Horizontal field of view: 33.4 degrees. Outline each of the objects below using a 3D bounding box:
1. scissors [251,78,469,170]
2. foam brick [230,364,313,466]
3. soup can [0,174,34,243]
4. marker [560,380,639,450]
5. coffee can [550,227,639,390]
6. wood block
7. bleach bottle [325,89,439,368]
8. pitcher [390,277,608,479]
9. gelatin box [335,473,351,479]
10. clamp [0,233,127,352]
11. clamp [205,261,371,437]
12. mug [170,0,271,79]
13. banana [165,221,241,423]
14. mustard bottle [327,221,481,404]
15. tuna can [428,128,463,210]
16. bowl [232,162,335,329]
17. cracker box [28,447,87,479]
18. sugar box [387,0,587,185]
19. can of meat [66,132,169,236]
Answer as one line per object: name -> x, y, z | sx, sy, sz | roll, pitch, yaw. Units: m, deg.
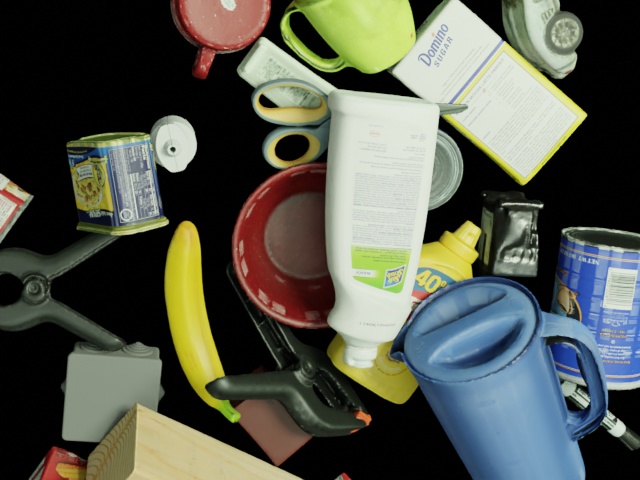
scissors -> 0.032, -0.101, 1.003 | 0.201, 0.016, 0.096 | 10, 113, -9
foam brick -> -0.049, 0.174, 1.067 | 0.053, 0.051, 0.078 | -38, 105, 1
soup can -> -0.323, -0.041, 0.972 | 0.102, 0.068, 0.068 | 36, 96, -13
marker -> 0.297, 0.185, 1.133 | 0.121, 0.020, 0.020 | 39, 95, -14
coffee can -> 0.281, 0.066, 1.061 | 0.102, 0.103, 0.140 | 4, 102, -9
wood block -> -0.113, 0.252, 1.022 | 0.205, 0.090, 0.091 | 30, 117, -25
bleach bottle -> 0.043, -0.006, 0.976 | 0.102, 0.068, 0.251 | 5, 103, -9
pitcher -> 0.186, 0.162, 1.025 | 0.145, 0.149, 0.242 | -37, 126, -13
gelatin box -> 0.005, 0.289, 1.089 | 0.089, 0.073, 0.030 | -37, 106, 1
clamp -> -0.261, 0.037, 1.012 | 0.171, 0.039, 0.120 | 8, 78, -5
clamp -> -0.028, 0.121, 1.038 | 0.036, 0.164, 0.209 | -31, 130, 30
mug -> -0.092, -0.201, 0.960 | 0.093, 0.081, 0.117 | 20, 99, -12
banana -> -0.118, 0.079, 1.031 | 0.037, 0.070, 0.198 | -22, 101, -46
mustard bottle -> 0.097, 0.063, 1.058 | 0.096, 0.058, 0.192 | 33, 96, -18
tuna can -> 0.095, -0.071, 1.040 | 0.086, 0.034, 0.086 | -2, 103, -7
bowl -> -0.007, 0.001, 1.030 | 0.162, 0.055, 0.162 | -2, 102, -8
cracker box -> -0.211, 0.303, 0.988 | 0.164, 0.213, 0.072 | 31, 107, -13
sugar box -> 0.160, -0.143, 1.027 | 0.176, 0.048, 0.093 | 39, 97, -11
can of meat -> -0.187, -0.053, 0.972 | 0.057, 0.102, 0.084 | -16, 104, -35
